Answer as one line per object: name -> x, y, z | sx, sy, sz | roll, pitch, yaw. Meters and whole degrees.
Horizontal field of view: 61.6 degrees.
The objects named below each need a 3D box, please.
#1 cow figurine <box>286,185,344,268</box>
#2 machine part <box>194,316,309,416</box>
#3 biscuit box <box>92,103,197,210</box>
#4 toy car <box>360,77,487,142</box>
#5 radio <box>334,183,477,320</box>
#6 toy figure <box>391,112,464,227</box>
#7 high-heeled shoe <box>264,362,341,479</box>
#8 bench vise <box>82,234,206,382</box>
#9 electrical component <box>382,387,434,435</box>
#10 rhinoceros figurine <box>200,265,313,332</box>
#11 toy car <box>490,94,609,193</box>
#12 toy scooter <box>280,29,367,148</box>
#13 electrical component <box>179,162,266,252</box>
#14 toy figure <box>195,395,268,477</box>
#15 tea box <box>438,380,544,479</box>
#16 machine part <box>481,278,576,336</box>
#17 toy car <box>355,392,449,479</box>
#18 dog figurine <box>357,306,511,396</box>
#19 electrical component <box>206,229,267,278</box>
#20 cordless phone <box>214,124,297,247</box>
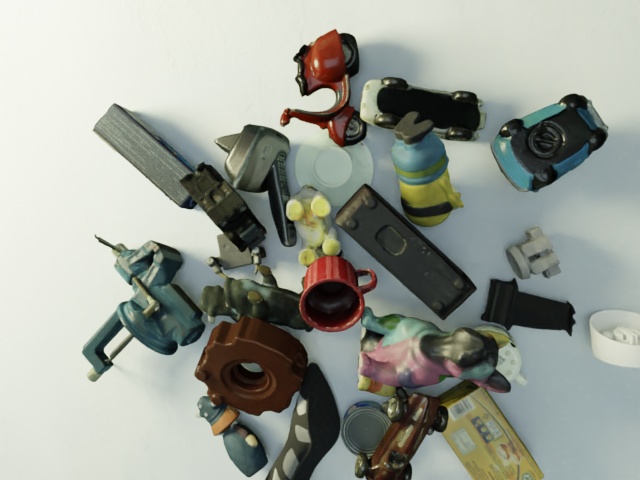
cow figurine -> -0.003, -0.001, 0.860 | 0.068, 0.098, 0.167 | -14, 110, 3
machine part -> -0.108, 0.204, 0.852 | 0.179, 0.056, 0.179 | 4, 122, 6
biscuit box -> -0.275, -0.136, 0.892 | 0.203, 0.059, 0.063 | 42, 95, 4
toy car -> 0.161, -0.200, 0.829 | 0.202, 0.056, 0.073 | 8, 90, -11
radio -> 0.127, 0.014, 0.815 | 0.229, 0.131, 0.073 | 41, 99, 2
toy figure -> 0.152, -0.099, 0.805 | 0.089, 0.082, 0.180 | -19, 132, 13
high-heeled shoe -> -0.046, 0.334, 0.897 | 0.145, 0.086, 0.248 | -13, 71, 37
bench vise -> -0.310, 0.123, 0.880 | 0.224, 0.129, 0.240 | 43, 92, 7
electrical component -> 0.143, 0.285, 0.865 | 0.063, 0.021, 0.094 | -39, 93, -31
rhinoceros figurine -> -0.096, 0.100, 0.866 | 0.190, 0.112, 0.073 | 9, 49, -7
toy car -> 0.332, -0.141, 0.801 | 0.162, 0.103, 0.109 | -32, 85, 2
toy scooter -> -0.001, -0.235, 0.847 | 0.135, 0.075, 0.183 | -7, 94, -2
electrical component -> -0.142, -0.044, 0.835 | 0.058, 0.114, 0.134 | -42, 69, -4
toy figure -> -0.149, 0.322, 0.900 | 0.064, 0.058, 0.154 | -38, 83, 1
tea box -> 0.258, 0.312, 0.846 | 0.098, 0.068, 0.169 | -33, 89, 7
machine part -> 0.331, 0.108, 0.846 | 0.139, 0.039, 0.084 | 14, 89, 7
toy car -> 0.123, 0.309, 0.813 | 0.089, 0.053, 0.202 | 18, 120, -8
dog figurine -> 0.164, 0.176, 0.795 | 0.219, 0.191, 0.108 | 6, 60, 8
electrical component -> -0.137, 0.021, 0.890 | 0.102, 0.045, 0.078 | -7, 93, 6
cordless phone -> -0.084, -0.075, 0.828 | 0.089, 0.146, 0.184 | -14, 88, 14
